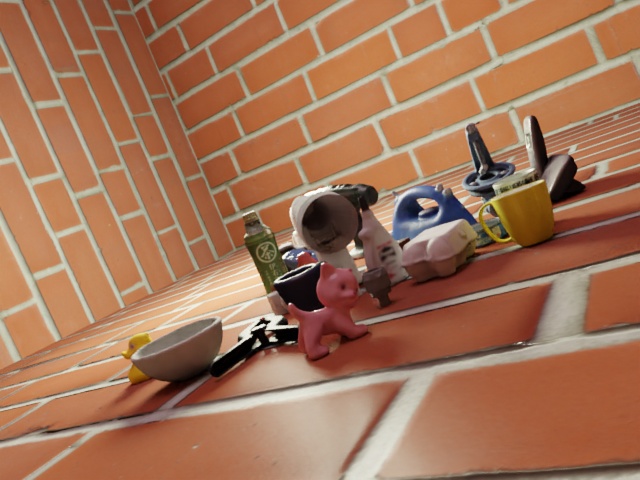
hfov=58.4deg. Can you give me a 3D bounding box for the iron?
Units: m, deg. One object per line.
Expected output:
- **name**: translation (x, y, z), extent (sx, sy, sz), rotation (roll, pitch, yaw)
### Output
- **iron**: translation (0.246, -0.062, 1.256), extent (0.119, 0.141, 0.257), rotation (-25, 6, -28)

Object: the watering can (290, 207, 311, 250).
- **watering can**: translation (-0.022, -0.025, 1.681), extent (0.172, 0.194, 0.101), rotation (-20, 6, 25)

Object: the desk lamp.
- **desk lamp**: translation (0.011, 0.004, 1.180), extent (0.118, 0.213, 0.203), rotation (-24, 6, -15)

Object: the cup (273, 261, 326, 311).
- **cup**: translation (-0.016, 0.096, 1.030), extent (0.118, 0.095, 0.091), rotation (-27, 7, -39)

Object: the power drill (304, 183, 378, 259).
- **power drill**: translation (0.069, -0.053, 1.518), extent (0.228, 0.208, 0.076), rotation (-17, 8, 41)

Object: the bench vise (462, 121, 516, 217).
- **bench vise**: translation (0.370, -0.162, 1.323), extent (0.121, 0.220, 0.207), rotation (-23, 6, -1)

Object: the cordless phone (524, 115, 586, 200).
- **cordless phone**: translation (0.479, -0.178, 1.225), extent (0.094, 0.185, 0.147), rotation (-22, 6, 2)

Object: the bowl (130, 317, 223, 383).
- **bowl**: translation (-0.237, 0.201, 1.002), extent (0.167, 0.075, 0.167), rotation (-22, 6, 3)

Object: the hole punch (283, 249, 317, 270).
- **hole punch**: translation (-0.029, 0.060, 1.441), extent (0.101, 0.091, 0.109), rotation (-19, 7, 28)

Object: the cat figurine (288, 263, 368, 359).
- **cat figurine**: translation (0.012, 0.092, 0.833), extent (0.128, 0.118, 0.067), rotation (-25, 6, -22)

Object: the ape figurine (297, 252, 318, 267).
- **ape figurine**: translation (-0.023, 0.070, 1.314), extent (0.078, 0.092, 0.076), rotation (-26, 7, -31)

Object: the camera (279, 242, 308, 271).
- **camera**: translation (-0.095, 0.066, 1.586), extent (0.143, 0.101, 0.137), rotation (-23, 6, -1)

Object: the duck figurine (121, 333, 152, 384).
- **duck figurine**: translation (-0.339, 0.223, 1.130), extent (0.105, 0.086, 0.077), rotation (-24, 6, -15)

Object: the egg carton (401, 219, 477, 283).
- **egg carton**: translation (0.213, 0.017, 1.010), extent (0.107, 0.069, 0.151), rotation (-18, 7, 37)

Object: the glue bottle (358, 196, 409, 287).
- **glue bottle**: translation (0.105, 0.001, 1.052), extent (0.078, 0.173, 0.037), rotation (-26, 7, -30)
